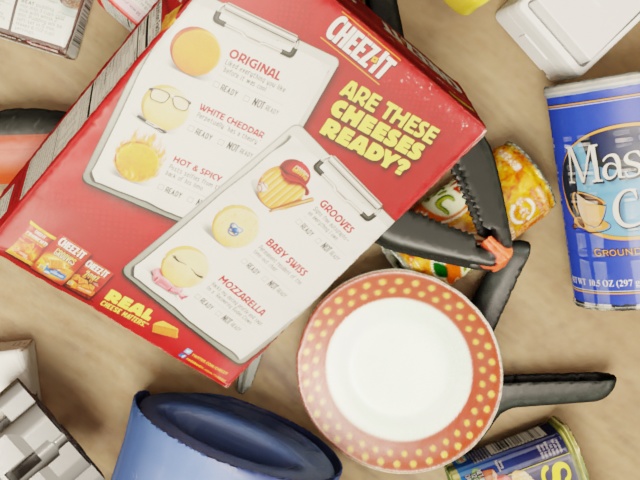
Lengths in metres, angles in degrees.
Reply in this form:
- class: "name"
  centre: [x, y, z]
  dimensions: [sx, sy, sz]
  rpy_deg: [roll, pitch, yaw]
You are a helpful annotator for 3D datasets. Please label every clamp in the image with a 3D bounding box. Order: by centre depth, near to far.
- class: "clamp"
  centre: [0.044, -0.068, 0.651]
  dimensions: [0.210, 0.036, 0.164]
  rpy_deg: [39, 84, 10]
- class: "clamp"
  centre: [0.107, 0.096, 0.701]
  dimensions: [0.171, 0.039, 0.120]
  rpy_deg: [-42, 89, 4]

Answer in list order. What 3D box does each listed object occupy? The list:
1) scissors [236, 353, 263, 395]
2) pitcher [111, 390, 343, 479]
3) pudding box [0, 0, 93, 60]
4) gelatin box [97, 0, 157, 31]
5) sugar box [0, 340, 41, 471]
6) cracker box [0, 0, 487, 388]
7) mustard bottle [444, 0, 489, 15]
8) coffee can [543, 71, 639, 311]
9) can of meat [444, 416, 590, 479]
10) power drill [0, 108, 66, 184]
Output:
- class: "scissors"
  centre: [-0.005, 0.001, 0.693]
  dimensions: [0.096, 0.016, 0.202]
  rpy_deg: [1, 95, -6]
- class: "pitcher"
  centre: [-0.079, 0.224, 0.642]
  dimensions: [0.145, 0.149, 0.243]
  rpy_deg: [19, 96, -8]
- class: "pudding box"
  centre: [-0.178, -0.177, 0.648]
  dimensions: [0.090, 0.039, 0.113]
  rpy_deg: [16, 91, -7]
- class: "gelatin box"
  centre: [-0.094, -0.130, 0.643]
  dimensions: [0.089, 0.073, 0.030]
  rpy_deg: [41, 89, -8]
- class: "sugar box"
  centre: [-0.263, 0.118, 0.659]
  dimensions: [0.176, 0.048, 0.093]
  rpy_deg: [-6, 95, -5]
- class: "cracker box"
  centre: [-0.047, -0.042, 0.573]
  dimensions: [0.164, 0.072, 0.214]
  rpy_deg: [35, 111, -26]
- class: "mustard bottle"
  centre: [0.057, -0.238, 0.658]
  dimensions: [0.191, 0.058, 0.096]
  rpy_deg: [43, 82, -7]
- class: "coffee can"
  centre: [0.201, -0.035, 0.669]
  dimensions: [0.102, 0.103, 0.140]
  rpy_deg: [-10, 96, -6]
- class: "can of meat"
  centre: [0.136, 0.179, 0.704]
  dimensions: [0.084, 0.057, 0.102]
  rpy_deg: [-19, 96, -2]
- class: "power drill"
  centre: [-0.204, -0.019, 0.648]
  dimensions: [0.187, 0.057, 0.184]
  rpy_deg: [4, 98, -8]
